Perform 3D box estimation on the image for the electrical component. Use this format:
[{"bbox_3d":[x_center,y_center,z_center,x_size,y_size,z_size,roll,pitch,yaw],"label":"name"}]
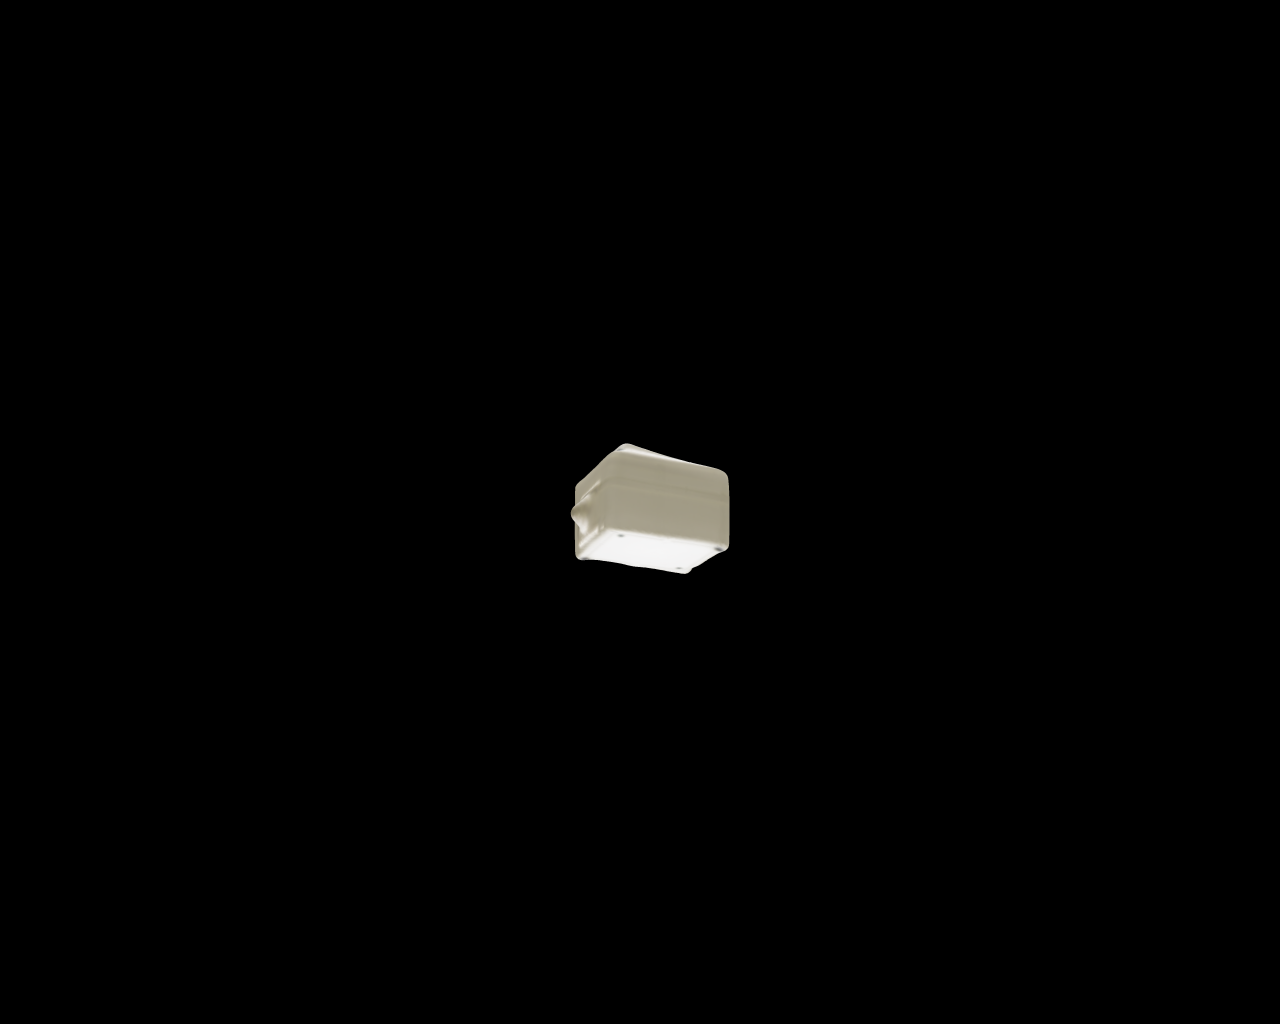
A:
[{"bbox_3d":[0.001,-0.003,0.650,0.096,0.061,0.061,9,-24,-22],"label":"electrical component"}]
